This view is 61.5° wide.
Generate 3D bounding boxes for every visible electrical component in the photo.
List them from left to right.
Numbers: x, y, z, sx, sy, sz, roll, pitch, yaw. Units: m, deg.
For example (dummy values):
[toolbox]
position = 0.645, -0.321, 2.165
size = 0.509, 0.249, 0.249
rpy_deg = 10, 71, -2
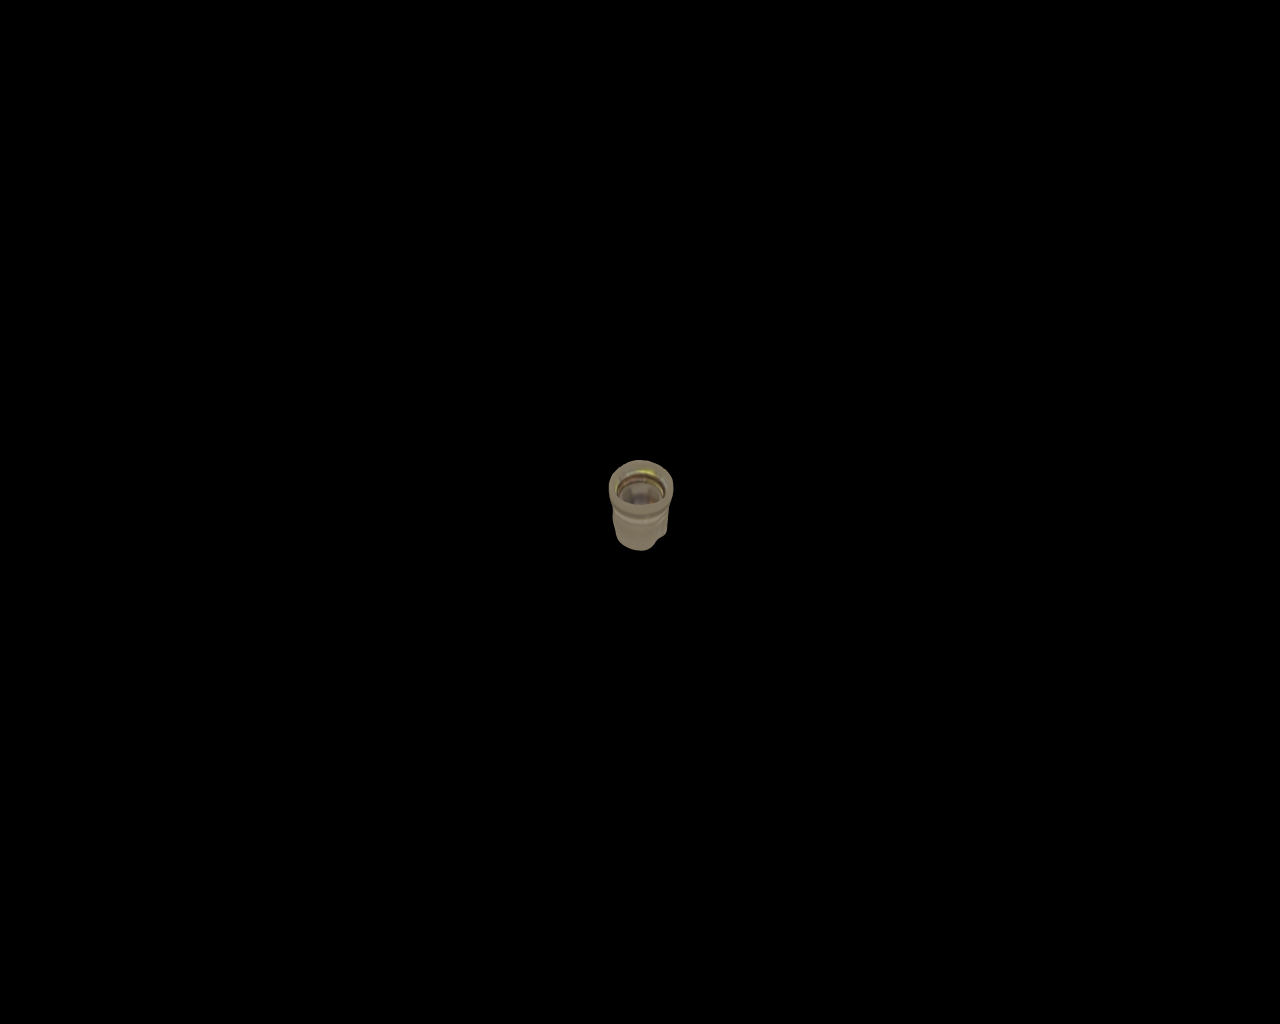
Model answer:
[electrical component]
position = 0.001, -0.003, 0.650
size = 0.040, 0.040, 0.046
rpy_deg = 0, -42, 0
